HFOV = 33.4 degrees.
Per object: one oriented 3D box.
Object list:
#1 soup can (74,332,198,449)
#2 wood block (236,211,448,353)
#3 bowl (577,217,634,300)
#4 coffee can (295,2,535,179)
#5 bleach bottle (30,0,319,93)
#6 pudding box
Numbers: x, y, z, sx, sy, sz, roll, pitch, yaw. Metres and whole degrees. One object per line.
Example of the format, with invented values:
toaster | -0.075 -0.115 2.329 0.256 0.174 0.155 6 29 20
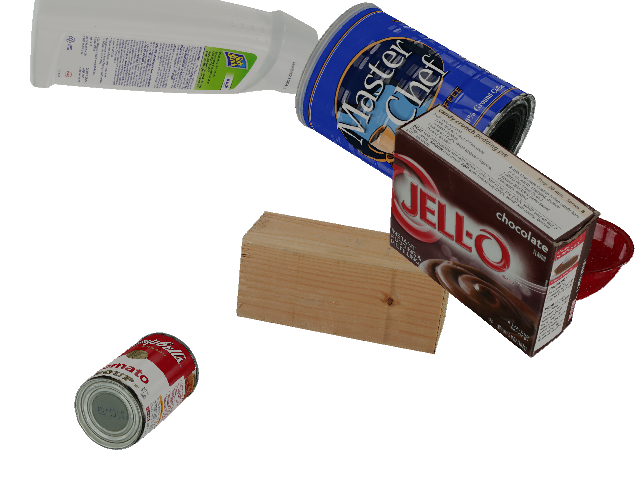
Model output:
soup can | -0.158 0.129 0.924 0.069 0.068 0.102 0 16 21
wood block | 0.027 0.041 1.094 0.206 0.091 0.090 11 22 10
bowl | 0.259 0.022 1.174 0.162 0.055 0.162 -1 27 0
coffee can | 0.067 -0.093 0.769 0.140 0.103 0.102 34 13 20
bleach bottle | -0.106 -0.156 0.874 0.250 0.068 0.103 6 -26 -13
pudding box | 0.087 -0.006 0.563 0.039 0.090 0.114 -35 56 -26
